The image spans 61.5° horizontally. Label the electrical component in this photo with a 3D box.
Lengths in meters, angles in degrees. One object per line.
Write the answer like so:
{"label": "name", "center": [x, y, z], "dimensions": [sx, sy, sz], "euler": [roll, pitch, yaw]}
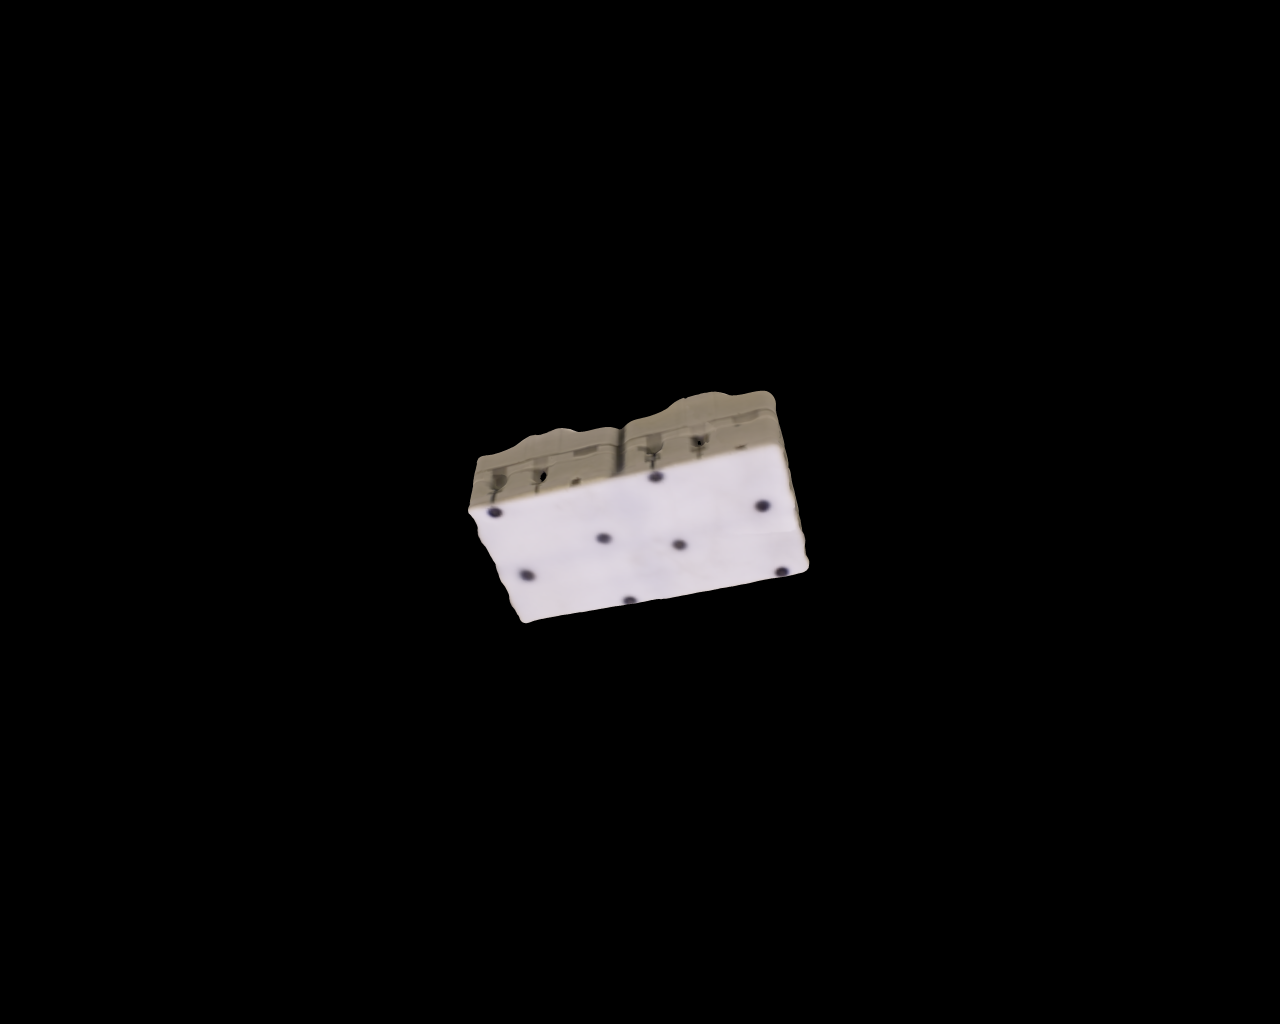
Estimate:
{"label": "electrical component", "center": [0.001, -0.003, 0.650], "dimensions": [0.186, 0.105, 0.060], "euler": [-12, 40, 10]}
